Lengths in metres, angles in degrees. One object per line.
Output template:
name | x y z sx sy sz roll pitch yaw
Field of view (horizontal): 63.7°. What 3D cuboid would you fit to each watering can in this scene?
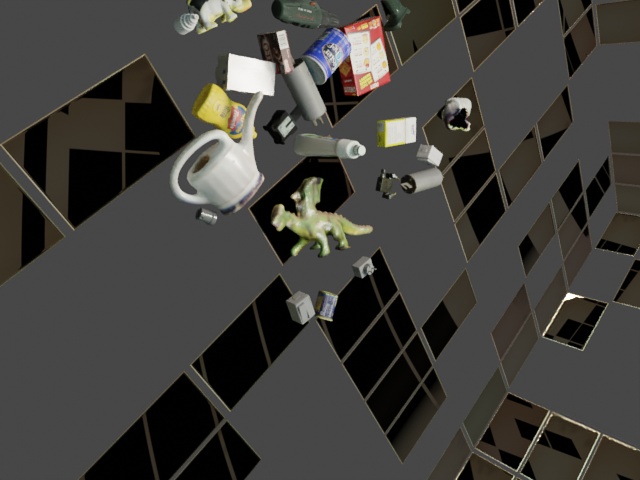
watering can | -0.228 -0.208 1.354 0.348 0.105 0.220 -43 129 -3

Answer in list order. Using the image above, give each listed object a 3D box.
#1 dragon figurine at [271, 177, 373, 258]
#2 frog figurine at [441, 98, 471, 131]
dragon figurine | 0.005 -0.082 1.637 0.414 0.122 0.240 -21 106 -40
frog figurine | 0.544 -0.516 2.057 0.135 0.121 0.163 43 34 -32
